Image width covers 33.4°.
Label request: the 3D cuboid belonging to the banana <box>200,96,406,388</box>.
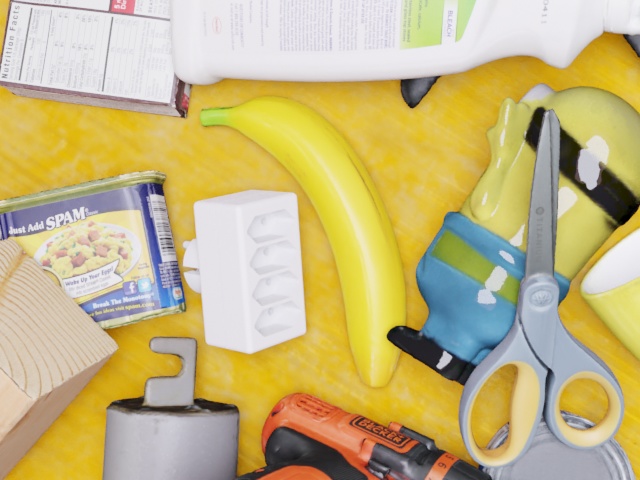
[{"bbox_3d":[0.007,-0.012,0.624,0.070,0.037,0.198,-36,81,31],"label":"banana"}]

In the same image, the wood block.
[{"bbox_3d":[-0.218,0.108,0.578,0.090,0.090,0.206,44,110,5],"label":"wood block"}]

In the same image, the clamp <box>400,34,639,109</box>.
[{"bbox_3d":[0.138,-0.167,0.590,0.164,0.036,0.210,7,111,1],"label":"clamp"}]

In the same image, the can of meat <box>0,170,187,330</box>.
[{"bbox_3d":[-0.133,0.011,0.622,0.102,0.057,0.084,-12,88,5],"label":"can of meat"}]

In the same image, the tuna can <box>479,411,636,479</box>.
[{"bbox_3d":[0.132,0.140,0.604,0.086,0.033,0.086,0,87,5],"label":"tuna can"}]

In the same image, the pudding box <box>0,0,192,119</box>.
[{"bbox_3d":[-0.129,-0.126,0.638,0.113,0.039,0.090,8,89,7],"label":"pudding box"}]

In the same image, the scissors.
[{"bbox_3d":[0.128,0.036,0.543,0.096,0.016,0.202,11,116,-8],"label":"scissors"}]

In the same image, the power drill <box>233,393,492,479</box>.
[{"bbox_3d":[0.018,0.144,0.523,0.185,0.187,0.057,20,104,25],"label":"power drill"}]

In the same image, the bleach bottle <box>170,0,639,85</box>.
[{"bbox_3d":[0.045,-0.125,0.572,0.251,0.068,0.102,8,109,19],"label":"bleach bottle"}]
